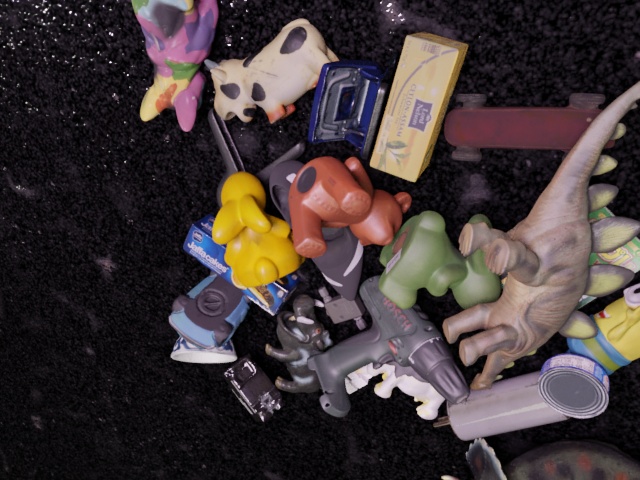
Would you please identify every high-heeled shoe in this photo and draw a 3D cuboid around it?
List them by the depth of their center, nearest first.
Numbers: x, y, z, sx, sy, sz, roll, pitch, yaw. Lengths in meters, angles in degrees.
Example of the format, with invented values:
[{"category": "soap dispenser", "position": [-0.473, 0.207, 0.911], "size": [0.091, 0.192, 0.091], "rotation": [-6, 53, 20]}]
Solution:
[{"category": "high-heeled shoe", "position": [-0.002, -0.002, 0.793], "size": [0.086, 0.145, 0.248], "rotation": [-17, 101, 23]}]

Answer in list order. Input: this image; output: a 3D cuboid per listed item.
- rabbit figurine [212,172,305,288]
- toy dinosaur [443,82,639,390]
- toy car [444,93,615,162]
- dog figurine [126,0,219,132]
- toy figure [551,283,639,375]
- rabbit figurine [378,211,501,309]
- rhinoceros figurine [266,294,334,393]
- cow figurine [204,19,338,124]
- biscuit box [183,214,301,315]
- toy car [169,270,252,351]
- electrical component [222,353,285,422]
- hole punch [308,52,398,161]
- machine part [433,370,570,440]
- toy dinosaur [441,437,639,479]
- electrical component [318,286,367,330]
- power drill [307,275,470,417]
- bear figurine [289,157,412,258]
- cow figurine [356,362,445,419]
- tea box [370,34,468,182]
[{"category": "rabbit figurine", "position": [-0.107, -0.019, 0.802], "size": [0.122, 0.162, 0.173], "rotation": [-15, 91, 10]}, {"category": "toy dinosaur", "position": [0.277, 0.022, 0.661], "size": [0.199, 0.105, 0.470], "rotation": [0, 123, -14]}, {"category": "toy car", "position": [0.259, -0.141, 0.678], "size": [0.202, 0.053, 0.089], "rotation": [5, 104, 25]}, {"category": "dog figurine", "position": [-0.213, -0.269, 0.757], "size": [0.109, 0.191, 0.219], "rotation": [14, 102, 10]}, {"category": "toy figure", "position": [0.403, 0.128, 0.721], "size": [0.089, 0.082, 0.180], "rotation": [37, 117, -8]}, {"category": "rabbit figurine", "position": [0.190, 0.034, 0.768], "size": [0.170, 0.121, 0.159], "rotation": [29, 113, -9]}, {"category": "rhinoceros figurine", "position": [-0.031, 0.184, 0.934], "size": [0.112, 0.073, 0.190], "rotation": [5, 114, 22]}, {"category": "cow figurine", "position": [-0.077, -0.234, 0.762], "size": [0.195, 0.085, 0.127], "rotation": [-31, 96, 27]}, {"category": "biscuit box", "position": [-0.135, 0.039, 0.920], "size": [0.203, 0.063, 0.059], "rotation": [34, 120, 6]}, {"category": "toy car", "position": [-0.187, 0.126, 0.938], "size": [0.109, 0.162, 0.103], "rotation": [33, 140, 4]}, {"category": "electrical component", "position": [-0.125, 0.271, 0.989], "size": [0.115, 0.058, 0.134], "rotation": [54, 159, 4]}, {"category": "hole punch", "position": [0.046, -0.178, 0.714], "size": [0.092, 0.116, 0.142], "rotation": [16, 118, 11]}, {"category": "machine part", "position": [0.287, 0.254, 0.827], "size": [0.243, 0.079, 0.079], "rotation": [-26, 100, 29]}, {"category": "toy dinosaur", "position": [0.378, 0.364, 0.811], "size": [0.405, 0.131, 0.192], "rotation": [-25, 110, 21]}, {"category": "electrical component", "position": [0.039, 0.114, 0.902], "size": [0.063, 0.021, 0.094], "rotation": [-24, 102, 30]}, {"category": "power drill", "position": [0.087, 0.182, 0.803], "size": [0.207, 0.086, 0.232], "rotation": [-43, 52, 24]}, {"category": "bear figurine", "position": [0.052, -0.029, 0.727], "size": [0.120, 0.132, 0.195], "rotation": [-43, 133, 21]}, {"category": "cow figurine", "position": [0.131, 0.210, 0.878], "size": [0.167, 0.068, 0.098], "rotation": [26, 114, 7]}, {"category": "tea box", "position": [0.128, -0.172, 0.694], "size": [0.068, 0.098, 0.169], "rotation": [21, 120, 14]}]
